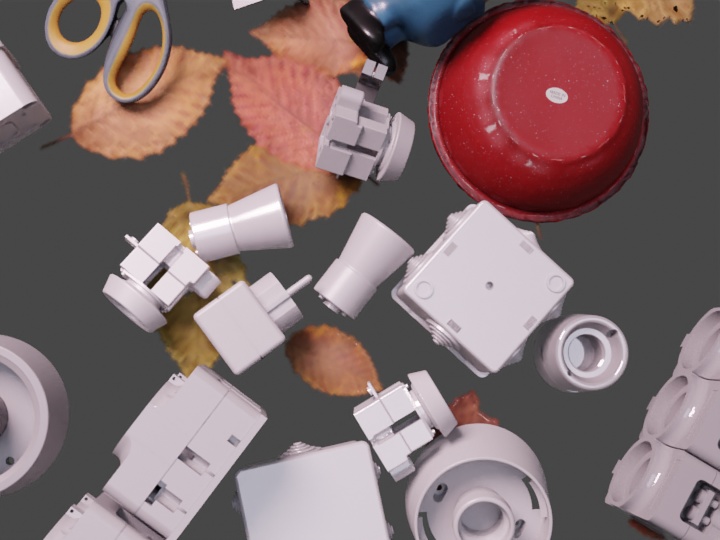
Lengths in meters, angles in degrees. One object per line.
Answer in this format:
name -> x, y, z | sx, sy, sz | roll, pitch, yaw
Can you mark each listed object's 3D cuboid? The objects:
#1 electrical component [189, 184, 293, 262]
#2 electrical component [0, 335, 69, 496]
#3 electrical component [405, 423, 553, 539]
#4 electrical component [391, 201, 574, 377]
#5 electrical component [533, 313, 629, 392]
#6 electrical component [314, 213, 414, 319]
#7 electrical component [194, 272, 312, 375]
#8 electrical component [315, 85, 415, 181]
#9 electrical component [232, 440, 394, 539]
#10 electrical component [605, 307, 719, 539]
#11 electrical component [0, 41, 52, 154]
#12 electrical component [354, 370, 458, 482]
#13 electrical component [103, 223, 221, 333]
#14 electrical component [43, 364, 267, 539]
electrical component -> -0.081, -0.029, 0.718 | 0.065, 0.044, 0.044 | -14, 87, -2
electrical component -> -0.244, 0.094, 0.681 | 0.108, 0.060, 0.108 | 0, 85, -6
electrical component -> 0.080, 0.159, 0.720 | 0.099, 0.064, 0.099 | 0, 98, 0
electrical component -> 0.083, 0.012, 0.727 | 0.100, 0.048, 0.099 | 42, 83, 0
electrical component -> 0.151, 0.056, 0.731 | 0.055, 0.047, 0.055 | 0, 85, -6
electrical component -> 0.000, 0.000, 0.724 | 0.044, 0.044, 0.065 | 38, 88, -2
electrical component -> -0.063, 0.027, 0.702 | 0.077, 0.066, 0.047 | -36, 90, -7
electrical component -> 0.004, -0.088, 0.724 | 0.055, 0.048, 0.066 | 17, 129, -10
electrical component -> -0.030, 0.162, 0.703 | 0.100, 0.048, 0.099 | -12, 87, -6
electrical component -> 0.230, 0.105, 0.713 | 0.062, 0.089, 0.150 | 31, 83, -3
electrical component -> -0.264, -0.096, 0.686 | 0.113, 0.078, 0.057 | -34, 92, -7
electrical component -> 0.031, 0.098, 0.717 | 0.055, 0.048, 0.066 | -31, 89, 0
electrical component -> -0.135, 0.007, 0.707 | 0.066, 0.048, 0.055 | 41, 75, -1
electrical component -> -0.139, 0.146, 0.665 | 0.060, 0.105, 0.186 | 37, 83, -2
